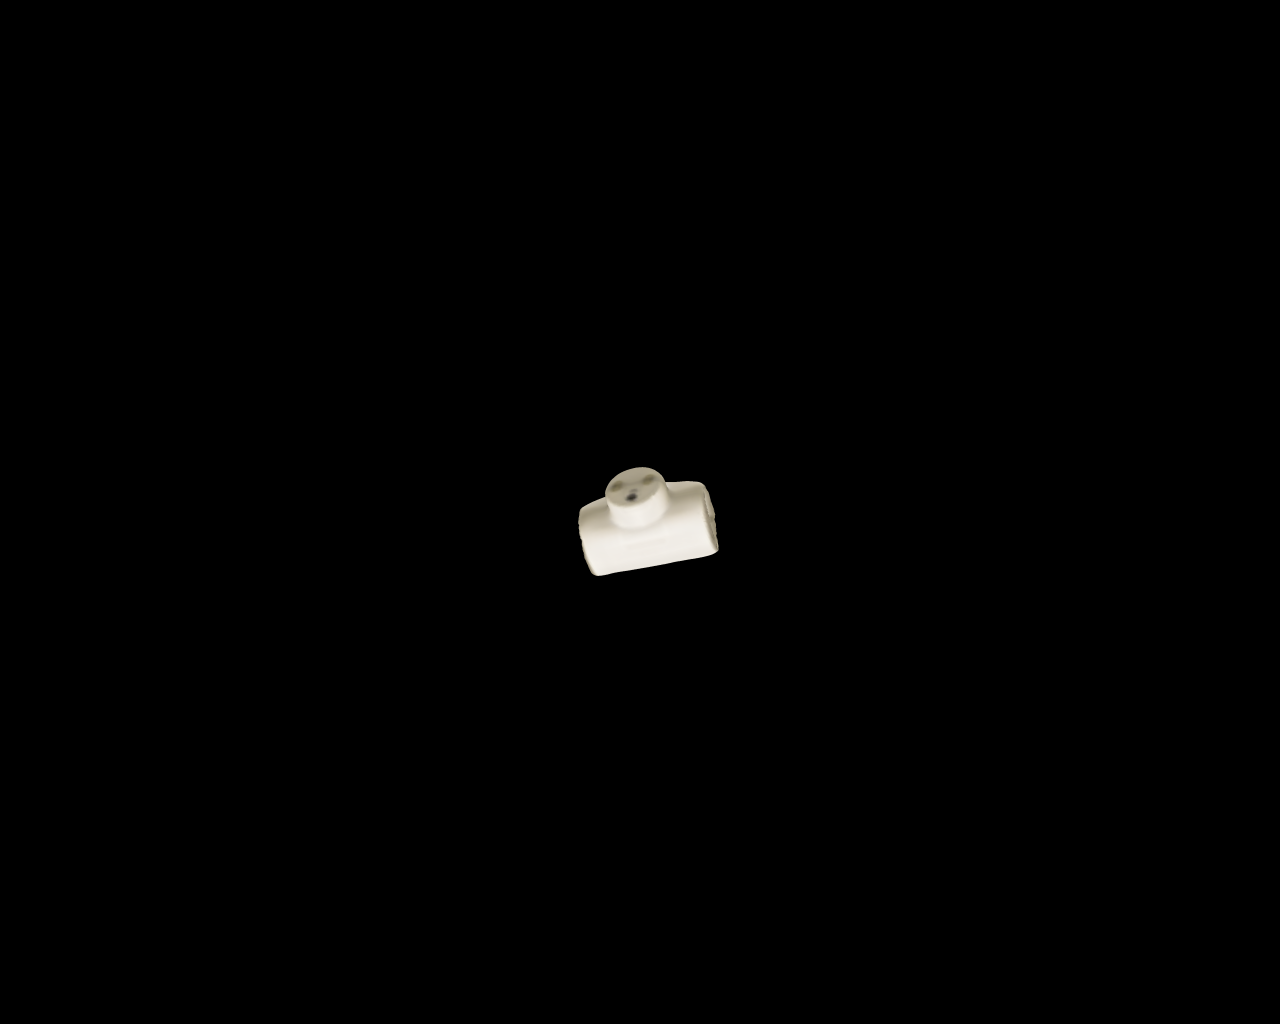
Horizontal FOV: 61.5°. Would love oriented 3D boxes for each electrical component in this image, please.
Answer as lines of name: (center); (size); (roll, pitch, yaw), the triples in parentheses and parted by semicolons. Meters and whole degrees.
electrical component: (0.001, -0.003, 0.650); (0.077, 0.079, 0.043); (-12, 40, 10)
